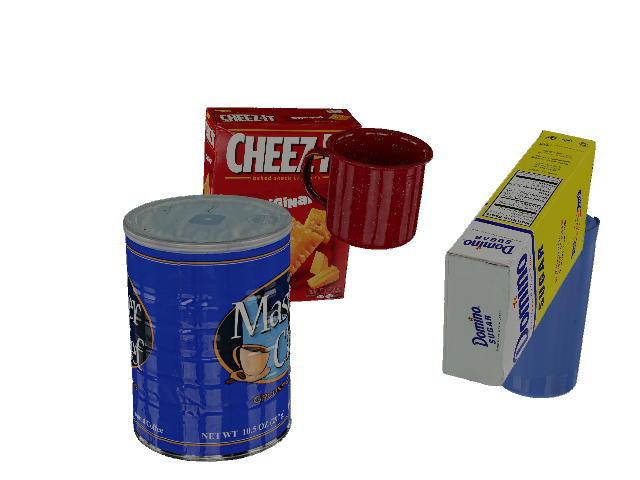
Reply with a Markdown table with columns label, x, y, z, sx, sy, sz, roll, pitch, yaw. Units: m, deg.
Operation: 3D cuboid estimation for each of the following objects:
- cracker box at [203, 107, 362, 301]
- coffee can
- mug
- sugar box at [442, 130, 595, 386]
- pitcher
| label | x | y | z | sx | sy | sz | roll | pitch | yaw |
| --- | --- | --- | --- | --- | --- | --- | --- | --- | --- |
| cracker box | -0.047 | -0.036 | 1.190 | 0.164 | 0.214 | 0.072 | -1 | 23 | -16 |
| coffee can | -0.069 | 0.052 | 0.670 | 0.103 | 0.140 | 0.103 | 0 | 18 | 0 |
| mug | 0.036 | -0.047 | 0.935 | 0.117 | 0.081 | 0.093 | 13 | 28 | 16 |
| sugar box | 0.132 | 0.007 | 0.695 | 0.048 | 0.093 | 0.176 | 13 | 36 | 23 |
| pitcher | 0.278 | 0.079 | 1.391 | 0.149 | 0.243 | 0.144 | 5 | 20 | 16 |
